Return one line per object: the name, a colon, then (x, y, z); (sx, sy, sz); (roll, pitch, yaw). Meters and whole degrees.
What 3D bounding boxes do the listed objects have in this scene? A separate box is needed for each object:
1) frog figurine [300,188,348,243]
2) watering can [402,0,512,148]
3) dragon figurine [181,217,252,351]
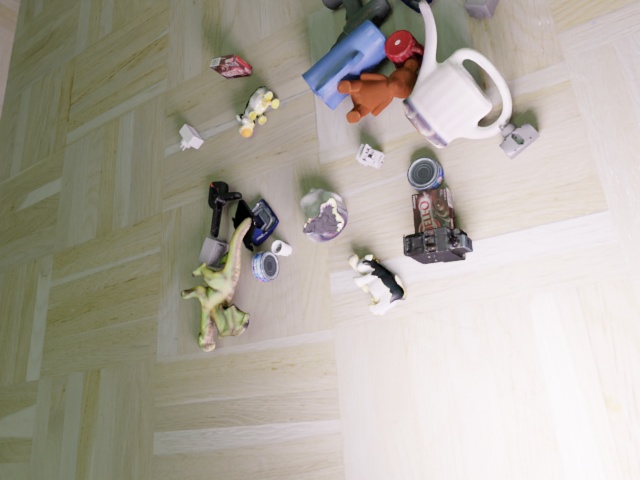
frog figurine: (0.004, -0.069, 1.378); (0.136, 0.122, 0.161); (-65, 17, 12)
watering can: (0.285, -0.366, 1.209); (0.221, 0.105, 0.348); (-41, 87, 23)
dragon figurine: (-0.257, 0.157, 1.449); (0.404, 0.122, 0.247); (-53, 57, 25)
